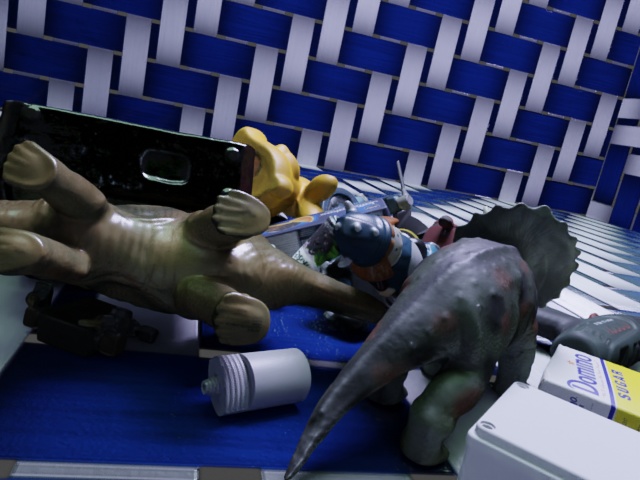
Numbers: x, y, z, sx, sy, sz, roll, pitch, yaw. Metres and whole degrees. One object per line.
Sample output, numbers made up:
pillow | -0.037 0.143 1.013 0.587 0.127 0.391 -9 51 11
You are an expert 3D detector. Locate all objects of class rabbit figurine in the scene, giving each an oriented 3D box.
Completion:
rabbit figurine | -0.051 -0.083 0.822 0.163 0.122 0.173 17 -7 28

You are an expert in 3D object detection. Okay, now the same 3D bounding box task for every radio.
radio | -0.181 -0.057 0.515 0.229 0.073 0.131 7 -14 -20

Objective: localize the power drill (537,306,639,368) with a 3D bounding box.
power drill | 0.312 0.107 0.706 0.208 0.086 0.232 29 23 33

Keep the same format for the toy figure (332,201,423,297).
toy figure | 0.055 0.010 0.484 0.058 0.064 0.154 -26 -24 12

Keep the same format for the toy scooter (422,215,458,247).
toy scooter | 0.185 0.029 0.780 0.075 0.135 0.184 18 12 33

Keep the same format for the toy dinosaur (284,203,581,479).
toy dinosaur | 0.125 0.059 0.463 0.131 0.192 0.404 16 12 30

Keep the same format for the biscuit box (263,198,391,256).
biscuit box | -0.002 -0.002 0.735 0.203 0.059 0.063 -13 16 4

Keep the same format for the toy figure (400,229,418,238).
toy figure | 0.103 0.031 0.809 0.089 0.082 0.180 -15 0 20

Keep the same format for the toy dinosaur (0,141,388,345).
toy dinosaur | -0.099 0.022 0.457 0.471 0.105 0.198 20 -11 -16

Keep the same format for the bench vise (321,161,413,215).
bench vise | 0.070 -0.044 0.949 0.241 0.128 0.223 -17 -1 40

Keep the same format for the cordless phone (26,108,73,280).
cordless phone | -0.253 -0.046 0.601 0.146 0.184 0.089 5 9 -27

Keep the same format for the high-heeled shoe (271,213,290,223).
high-heeled shoe | -0.168 -0.045 0.904 0.248 0.086 0.145 7 11 -43

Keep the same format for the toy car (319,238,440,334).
toy car | 0.068 0.061 0.646 0.162 0.109 0.103 -9 -6 -18

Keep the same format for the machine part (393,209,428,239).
machine part | 0.160 -0.011 0.952 0.039 0.084 0.139 3 9 -15

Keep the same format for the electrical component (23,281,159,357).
electrical component | -0.201 0.067 0.461 0.102 0.045 0.078 16 15 20
